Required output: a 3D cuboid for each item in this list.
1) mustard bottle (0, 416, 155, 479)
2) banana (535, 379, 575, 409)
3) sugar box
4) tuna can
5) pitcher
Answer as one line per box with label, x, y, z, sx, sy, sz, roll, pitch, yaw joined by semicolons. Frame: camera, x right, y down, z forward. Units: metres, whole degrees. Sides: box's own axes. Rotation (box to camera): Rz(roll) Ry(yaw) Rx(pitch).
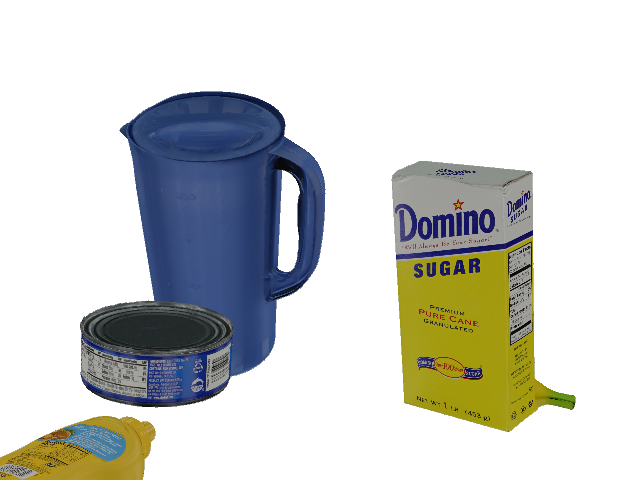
mustard bottle;-0.198;0.185;0.854;0.096;0.058;0.191;6;15;30
banana;0.151;0.097;0.959;0.069;0.037;0.198;5;28;-22
sugar box;0.100;0.037;0.743;0.094;0.176;0.048;9;23;40
tuna can;-0.092;0.063;0.603;0.086;0.034;0.086;4;14;-1
pitcher;-0.086;0.002;0.946;0.144;0.243;0.149;-13;35;-19
